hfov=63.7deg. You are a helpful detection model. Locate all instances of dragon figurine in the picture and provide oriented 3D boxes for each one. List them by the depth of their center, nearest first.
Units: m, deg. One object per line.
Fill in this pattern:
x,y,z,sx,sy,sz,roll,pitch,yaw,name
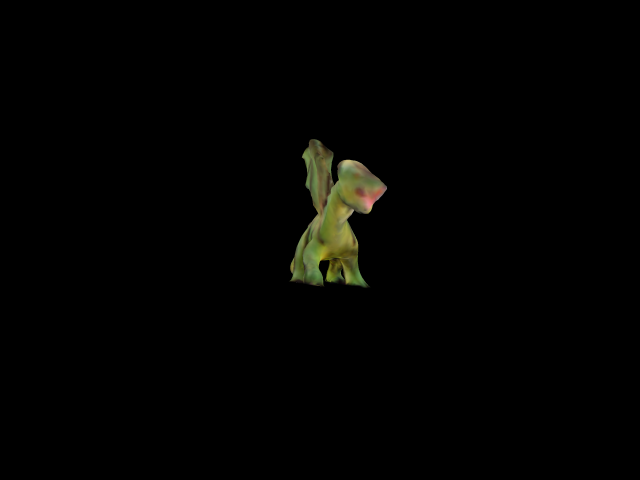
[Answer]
0.003,-0.043,0.850,0.122,0.243,0.409,1,0,-19,dragon figurine
